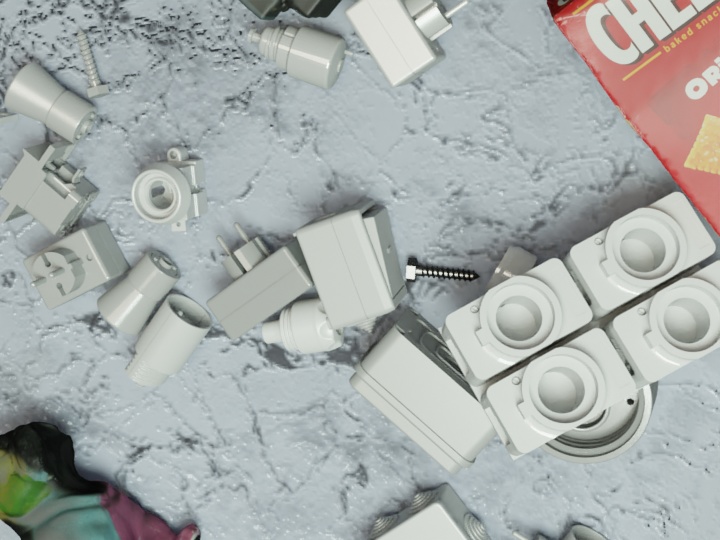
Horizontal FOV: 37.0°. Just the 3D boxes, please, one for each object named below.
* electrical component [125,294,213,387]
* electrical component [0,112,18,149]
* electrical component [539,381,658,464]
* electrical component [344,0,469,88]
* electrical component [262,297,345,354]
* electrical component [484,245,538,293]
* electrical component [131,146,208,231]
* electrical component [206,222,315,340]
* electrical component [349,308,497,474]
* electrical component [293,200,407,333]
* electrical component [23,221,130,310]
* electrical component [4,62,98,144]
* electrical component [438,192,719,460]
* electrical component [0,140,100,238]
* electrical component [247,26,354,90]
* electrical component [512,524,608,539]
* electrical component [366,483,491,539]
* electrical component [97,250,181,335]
[{"bbox_3d":[-0.161,0.064,0.884,0.043,0.043,0.081,38,108,4],"label":"electrical component"},{"bbox_3d":[-0.330,-0.116,0.888,0.081,0.042,0.063,10,106,13],"label":"electrical component"},{"bbox_3d":[0.166,0.091,0.796,0.108,0.060,0.108,3,103,14],"label":"electrical component"},{"bbox_3d":[0.041,-0.180,0.774,0.077,0.047,0.065,-32,93,19],"label":"electrical component"},{"bbox_3d":[-0.046,0.045,0.850,0.062,0.043,0.043,-10,100,17],"label":"electrical component"},{"bbox_3d":[0.126,0.012,0.797,0.055,0.045,0.045,30,108,7],"label":"electrical component"},{"bbox_3d":[-0.149,-0.062,0.846,0.048,0.055,0.066,-1,102,15],"label":"electrical component"},{"bbox_3d":[-0.084,-0.001,0.847,0.083,0.047,0.075,-35,92,19],"label":"electrical component"},{"bbox_3d":[0.055,0.091,0.816,0.113,0.078,0.057,41,106,3],"label":"electrical component"},{"bbox_3d":[0.000,0.000,0.817,0.061,0.062,0.096,-19,97,15],"label":"electrical component"},{"bbox_3d":[-0.239,0.000,0.872,0.066,0.077,0.047,-25,95,18],"label":"electrical component"},{"bbox_3d":[-0.245,-0.131,0.864,0.065,0.044,0.044,33,108,1],"label":"electrical component"},{"bbox_3d":[0.162,0.037,0.736,0.186,0.060,0.105,-28,79,-5],"label":"electrical component"},{"bbox_3d":[-0.253,-0.065,0.880,0.064,0.042,0.081,41,110,1],"label":"electrical component"},{"bbox_3d":[-0.046,-0.163,0.804,0.078,0.040,0.040,20,107,9],"label":"electrical component"},{"bbox_3d":[0.149,0.233,0.841,0.079,0.044,0.077,31,108,7],"label":"electrical component"},{"bbox_3d":[0.059,0.231,0.862,0.100,0.048,0.099,-37,91,19],"label":"electrical component"},{"bbox_3d":[-0.178,0.016,0.879,0.044,0.044,0.065,44,104,2],"label":"electrical component"}]
